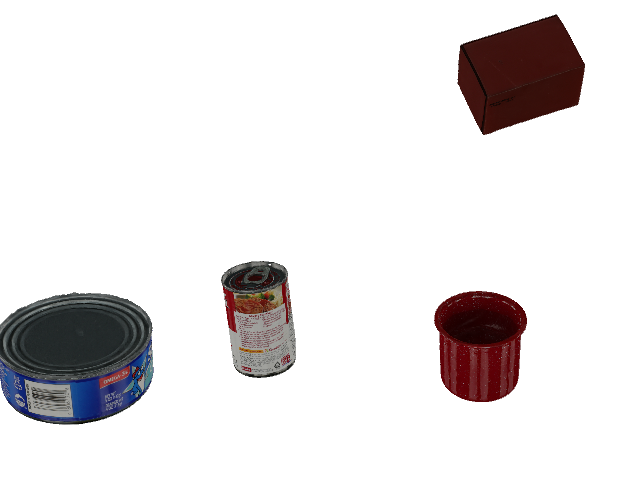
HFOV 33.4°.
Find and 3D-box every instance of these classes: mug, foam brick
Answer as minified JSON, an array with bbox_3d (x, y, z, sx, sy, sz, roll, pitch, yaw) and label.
[{"bbox_3d":[0.171,0.106,1.108,0.093,0.081,0.117,16,39,29],"label":"mug"},{"bbox_3d":[0.147,-0.122,0.787,0.078,0.051,0.053,-18,-27,-4],"label":"foam brick"}]

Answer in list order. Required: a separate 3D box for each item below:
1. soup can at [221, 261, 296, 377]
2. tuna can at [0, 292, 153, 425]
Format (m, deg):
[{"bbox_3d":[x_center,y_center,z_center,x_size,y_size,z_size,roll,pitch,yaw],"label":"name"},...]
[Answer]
[{"bbox_3d":[-0.062,0.081,1.099,0.068,0.102,0.068,-5,25,2],"label":"soup can"},{"bbox_3d":[-0.136,0.065,0.597,0.086,0.034,0.086,1,28,-1],"label":"tuna can"}]
